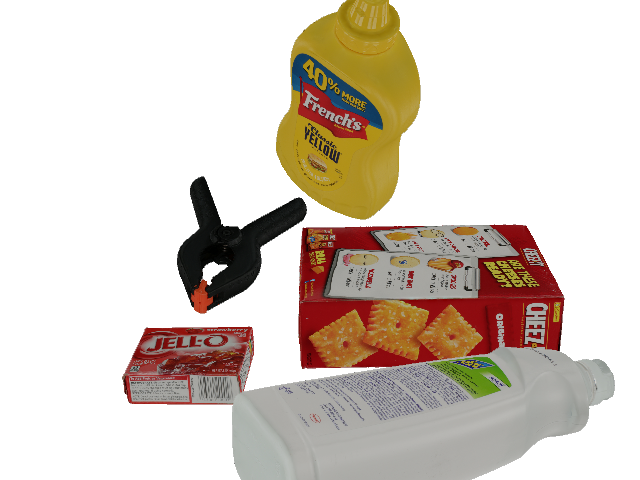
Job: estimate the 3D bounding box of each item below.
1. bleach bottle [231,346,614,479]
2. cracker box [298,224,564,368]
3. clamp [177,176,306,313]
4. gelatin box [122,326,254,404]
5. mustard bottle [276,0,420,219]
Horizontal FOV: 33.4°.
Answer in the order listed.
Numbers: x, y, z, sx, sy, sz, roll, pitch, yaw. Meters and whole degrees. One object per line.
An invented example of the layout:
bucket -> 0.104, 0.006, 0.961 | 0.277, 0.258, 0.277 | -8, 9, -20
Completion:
bleach bottle -> 0.078, 0.113, 0.659 | 0.250, 0.068, 0.103 | -8, 23, -23
cracker box -> 0.088, 0.047, 0.935 | 0.213, 0.072, 0.164 | 0, 22, 0
clamp -> -0.098, -0.002, 1.031 | 0.120, 0.039, 0.171 | 14, 41, 18
gelatin box -> -0.100, 0.095, 0.821 | 0.089, 0.030, 0.073 | 0, 24, 6
mustard bottle -> 0.021, -0.100, 0.735 | 0.058, 0.096, 0.192 | -40, -19, -29
